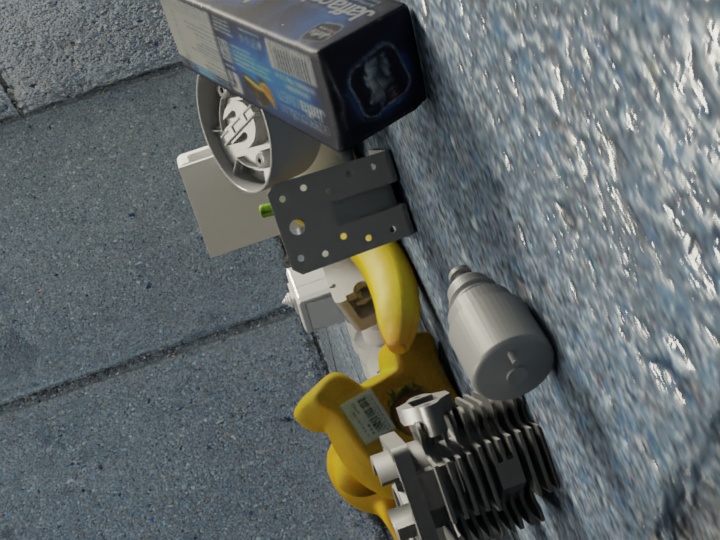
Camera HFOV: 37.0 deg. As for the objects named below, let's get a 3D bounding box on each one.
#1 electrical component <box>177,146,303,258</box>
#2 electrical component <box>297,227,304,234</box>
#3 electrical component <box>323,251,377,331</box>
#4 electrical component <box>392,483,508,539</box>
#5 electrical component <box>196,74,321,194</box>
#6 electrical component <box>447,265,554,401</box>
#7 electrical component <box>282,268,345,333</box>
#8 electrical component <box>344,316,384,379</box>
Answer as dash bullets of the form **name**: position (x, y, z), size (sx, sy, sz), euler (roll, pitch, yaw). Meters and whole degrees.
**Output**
- **electrical component**: position (-0.084, -0.083, 0.994), size (0.061, 0.150, 0.089), euler (-127, 19, -70)
- **electrical component**: position (-0.045, -0.070, 1.118), size (0.096, 0.061, 0.061), euler (80, 169, -58)
- **electrical component**: position (0.000, 0.000, 0.905), size (0.055, 0.050, 0.089), euler (56, -170, -50)
- **electrical component**: position (0.069, 0.156, 0.679), size (0.079, 0.077, 0.044), euler (-116, 10, -50)
- **electrical component**: position (-0.075, -0.105, 0.760), size (0.099, 0.064, 0.099), euler (18, 118, 40)
- **electrical component**: position (0.061, 0.026, 0.508), size (0.078, 0.040, 0.040), euler (-115, 8, -48)
- **electrical component**: position (-0.040, 0.029, 1.223), size (0.061, 0.096, 0.061), euler (78, 171, -51)
- **electrical component**: position (0.021, 0.057, 0.949), size (0.138, 0.052, 0.073), euler (-118, 11, -59)
